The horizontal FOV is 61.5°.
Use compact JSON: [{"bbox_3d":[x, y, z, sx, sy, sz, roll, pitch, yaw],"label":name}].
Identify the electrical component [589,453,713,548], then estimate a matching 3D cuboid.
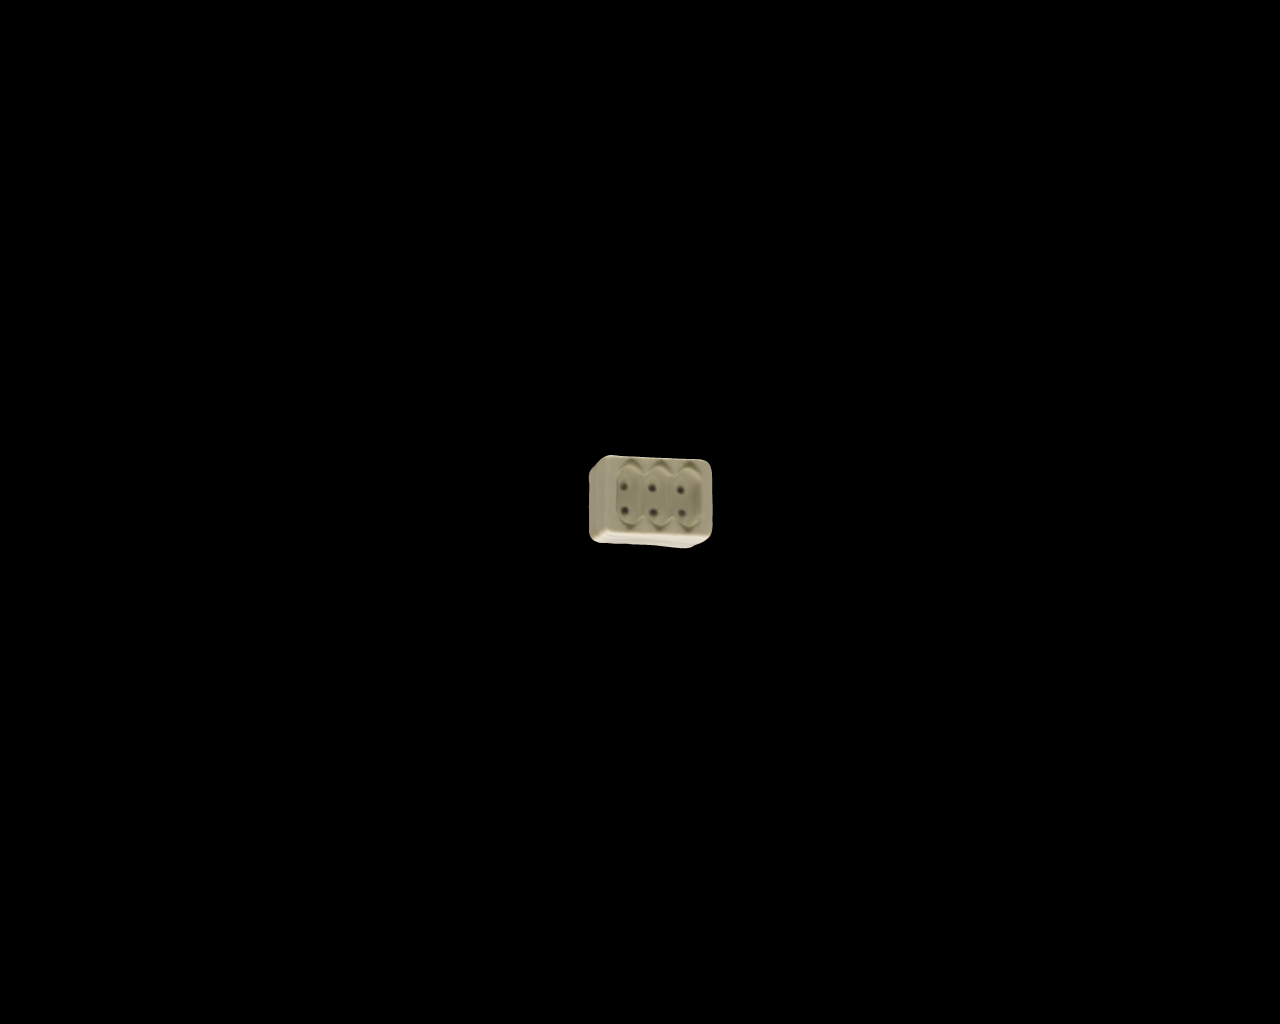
[{"bbox_3d":[0.001,-0.003,0.650,0.066,0.047,0.076,3,-11,-16],"label":"electrical component"}]
